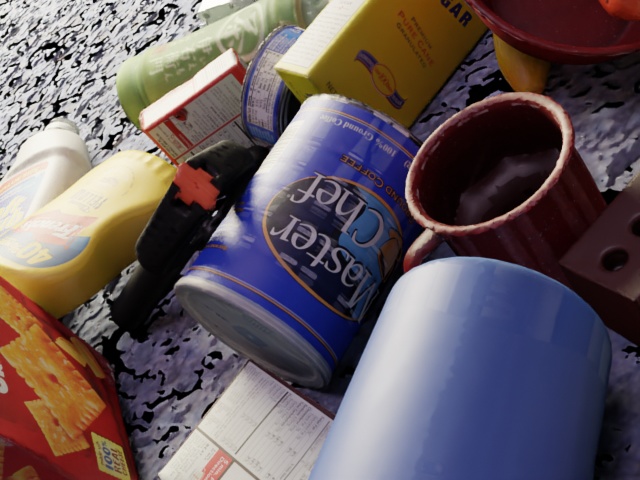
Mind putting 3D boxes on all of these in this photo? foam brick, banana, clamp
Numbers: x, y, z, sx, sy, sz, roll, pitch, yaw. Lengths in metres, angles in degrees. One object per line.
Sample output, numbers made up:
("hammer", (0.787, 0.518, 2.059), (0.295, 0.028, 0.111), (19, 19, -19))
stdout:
("foam brick", (0.164, 0.007, 0.514), (0.078, 0.051, 0.053), (-48, 38, -7))
("banana", (0.154, -0.174, 0.707), (0.070, 0.037, 0.197), (10, 61, 45))
("clamp", (-0.085, -0.007, 0.675), (0.164, 0.036, 0.210), (-51, 0, -4))

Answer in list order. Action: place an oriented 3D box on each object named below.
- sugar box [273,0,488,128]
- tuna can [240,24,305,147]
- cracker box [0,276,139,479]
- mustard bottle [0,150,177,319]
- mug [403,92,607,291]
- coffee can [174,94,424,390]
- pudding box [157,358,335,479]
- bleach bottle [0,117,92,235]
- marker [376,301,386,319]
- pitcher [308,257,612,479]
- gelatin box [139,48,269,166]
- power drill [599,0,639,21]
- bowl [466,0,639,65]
("sugar box", (0.058, -0.145, 0.717), (0.176, 0.093, 0.048), (-50, 40, -10))
("tuna can", (-0.018, -0.105, 0.746), (0.034, 0.086, 0.086), (23, 69, 24))
("cracker box", (-0.201, 0.083, 0.623), (0.072, 0.213, 0.164), (-37, 38, 6))
("mustard bottle", (-0.182, 0.009, 0.757), (0.096, 0.058, 0.191), (21, 49, 39))
("mug", (0.096, -0.009, 0.563), (0.117, 0.081, 0.093), (-43, 38, -2))
("coffee can", (-0.004, 0.001, 0.622), (0.103, 0.102, 0.140), (13, 63, 46))
("pudding box", (-0.026, 0.126, 0.575), (0.090, 0.039, 0.114), (-51, 41, -10))
("bleach bottle", (-0.246, -0.005, 0.869), (0.103, 0.068, 0.250), (-20, 41, 25))
("marker", (0.078, 0.048, 0.575), (0.121, 0.020, 0.020), (8, 59, 44))
("pitcher", (0.057, 0.133, 0.440), (0.145, 0.149, 0.242), (-21, 37, 47))
("gelatin box", (-0.077, -0.088, 0.794), (0.089, 0.073, 0.030), (-33, 38, 12))
("power drill", (0.204, -0.228, 0.617), (0.184, 0.057, 0.188), (-25, 66, -12))
("bowl", (0.152, -0.162, 0.649), (0.162, 0.055, 0.162), (0, 63, 0))
